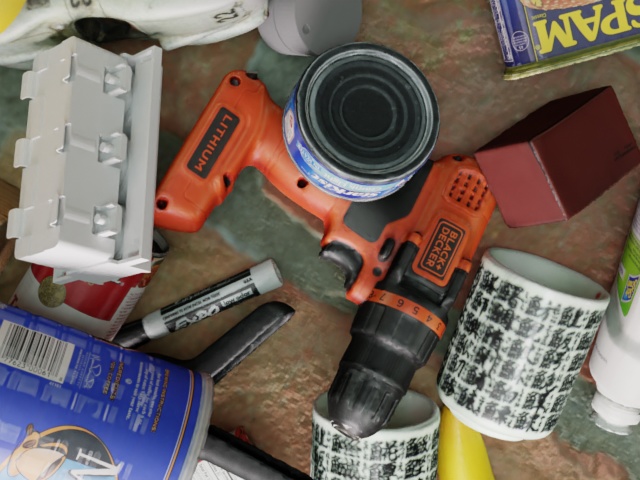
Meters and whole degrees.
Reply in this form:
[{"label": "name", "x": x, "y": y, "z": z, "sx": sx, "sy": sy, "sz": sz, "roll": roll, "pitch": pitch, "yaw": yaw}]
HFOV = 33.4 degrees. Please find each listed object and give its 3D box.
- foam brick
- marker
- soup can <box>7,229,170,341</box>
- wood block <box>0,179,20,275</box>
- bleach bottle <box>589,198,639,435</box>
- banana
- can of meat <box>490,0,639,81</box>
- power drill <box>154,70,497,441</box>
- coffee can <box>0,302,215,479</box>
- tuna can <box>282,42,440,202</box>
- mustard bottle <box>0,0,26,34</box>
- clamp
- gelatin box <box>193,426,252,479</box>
[{"label": "foam brick", "x": 0.140, "y": -0.048, "z": 0.627, "sx": 0.078, "sy": 0.051, "sz": 0.053, "roll": -33, "pitch": 103, "yaw": -30}, {"label": "marker", "x": -0.082, "y": 0.044, "z": 0.684, "sx": 0.121, "sy": 0.020, "sz": 0.020, "roll": -24, "pitch": 101, "yaw": 6}, {"label": "soup can", "x": -0.148, "y": 0.030, "z": 0.658, "sx": 0.068, "sy": 0.068, "sz": 0.102, "roll": 33, "pitch": 101, "yaw": -6}, {"label": "wood block", "x": -0.288, "y": -0.030, "z": 0.635, "sx": 0.206, "sy": 0.091, "sz": 0.090, "roll": 30, "pitch": 100, "yaw": -5}, {"label": "bleach bottle", "x": 0.216, "y": -0.002, "z": 0.640, "sx": 0.068, "sy": 0.102, "sz": 0.251, "roll": 17, "pitch": 108, "yaw": 5}, {"label": "banana", "x": 0.131, "y": 0.195, "z": 0.707, "sx": 0.069, "sy": 0.037, "sz": 0.197, "roll": -46, "pitch": 99, "yaw": -8}, {"label": "can of meat", "x": 0.148, "y": -0.147, "z": 0.623, "sx": 0.102, "sy": 0.057, "sz": 0.084, "roll": -15, "pitch": 99, "yaw": 3}, {"label": "power drill", "x": -0.004, "y": 0.001, "z": 0.629, "sx": 0.187, "sy": 0.057, "sz": 0.184, "roll": 29, "pitch": 73, "yaw": -6}, {"label": "coffee can", "x": -0.142, "y": 0.100, "z": 0.590, "sx": 0.140, "sy": 0.103, "sz": 0.103, "roll": 22, "pitch": 101, "yaw": -14}, {"label": "tuna can", "x": 0.023, "y": -0.067, "z": 0.601, "sx": 0.086, "sy": 0.034, "sz": 0.086, "roll": 3, "pitch": 75, "yaw": -13}, {"label": "mustard bottle", "x": -0.210, "y": -0.137, "z": 0.556, "sx": 0.192, "sy": 0.058, "sz": 0.096, "roll": -15, "pitch": 73, "yaw": 15}, {"label": "clamp", "x": -0.082, "y": 0.117, "z": 0.673, "sx": 0.172, "sy": 0.039, "sz": 0.120, "roll": -18, "pitch": 74, "yaw": 17}, {"label": "gelatin box", "x": -0.072, "y": 0.176, "z": 0.707, "sx": 0.089, "sy": 0.030, "sz": 0.073, "roll": -29, "pitch": 99, "yaw": 6}]
